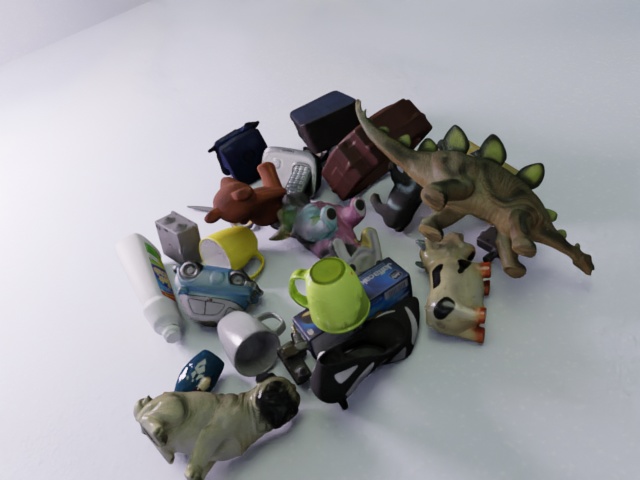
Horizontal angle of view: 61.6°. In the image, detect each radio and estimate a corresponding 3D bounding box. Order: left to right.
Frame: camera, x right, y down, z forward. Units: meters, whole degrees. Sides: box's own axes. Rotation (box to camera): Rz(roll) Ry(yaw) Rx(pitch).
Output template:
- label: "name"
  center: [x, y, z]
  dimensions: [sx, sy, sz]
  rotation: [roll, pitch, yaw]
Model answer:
- label: "radio"
  center: [0.013, -0.263, 1.185]
  dimensions: [0.131, 0.073, 0.230]
  rotation: [-26, 22, 0]

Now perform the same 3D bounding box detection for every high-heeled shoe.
- label: "high-heeled shoe"
  center: [0.072, 0.139, 0.785]
  dimensions: [0.086, 0.145, 0.249]
  rotation: [18, 54, 31]

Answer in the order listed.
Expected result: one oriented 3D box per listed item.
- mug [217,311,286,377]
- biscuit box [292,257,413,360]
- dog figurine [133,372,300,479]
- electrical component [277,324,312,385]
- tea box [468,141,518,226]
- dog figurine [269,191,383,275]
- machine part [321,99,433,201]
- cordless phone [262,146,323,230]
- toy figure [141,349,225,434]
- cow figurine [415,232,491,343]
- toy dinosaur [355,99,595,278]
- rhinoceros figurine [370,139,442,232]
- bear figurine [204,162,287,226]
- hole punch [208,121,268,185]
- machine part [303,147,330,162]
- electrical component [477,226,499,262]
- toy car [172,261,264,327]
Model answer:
- label: "mug"
  center: [-0.116, 0.153, 0.882]
  dimensions: [0.109, 0.080, 0.107]
  rotation: [-41, 38, -16]
- label: "biscuit box"
  center: [0.057, 0.110, 0.885]
  dimensions: [0.203, 0.059, 0.063]
  rotation: [-31, 43, -16]
- label: "dog figurine"
  center: [-0.144, 0.237, 0.764]
  dimensions: [0.172, 0.121, 0.190]
  rotation: [45, 60, 8]
- label: "electrical component"
  center: [-0.035, 0.177, 0.822]
  dimensions: [0.045, 0.102, 0.078]
  rotation: [-33, 71, -15]
- label: "tea box"
  center: [0.295, -0.116, 1.022]
  dimensions: [0.068, 0.098, 0.170]
  rotation: [-27, 41, -12]
- label: "dog figurine"
  center: [-0.002, -0.003, 0.998]
  dimensions: [0.108, 0.191, 0.219]
  rotation: [-25, 9, -34]
- label: "machine part"
  center: [0.108, -0.179, 1.070]
  dimensions: [0.201, 0.201, 0.087]
  rotation: [-35, 84, -20]
- label: "cordless phone"
  center: [-0.082, -0.105, 1.158]
  dimensions: [0.147, 0.088, 0.184]
  rotation: [14, 69, 29]
- label: "toy figure"
  center: [-0.211, 0.242, 0.834]
  dimensions: [0.058, 0.064, 0.154]
  rotation: [40, 63, -3]
- label: "cow figurine"
  center: [0.211, 0.066, 0.870]
  dimensions: [0.127, 0.085, 0.195]
  rotation: [6, 47, 15]
- label: "toy dinosaur"
  center: [0.231, -0.088, 0.866]
  dimensions: [0.472, 0.105, 0.198]
  rotation: [32, 55, 9]
- label: "rhinoceros figurine"
  center: [0.178, -0.105, 1.002]
  dimensions: [0.190, 0.073, 0.112]
  rotation: [-55, 41, 15]
- label: "bear figurine"
  center: [-0.148, -0.086, 1.031]
  dimensions: [0.120, 0.195, 0.132]
  rotation: [-37, 70, 20]
- label: "hole punch"
  center: [-0.175, -0.195, 1.252]
  dimensions: [0.142, 0.115, 0.092]
  rotation: [-32, 52, -16]
- label: "machine part"
  center: [0.005, -0.223, 1.276]
  dimensions: [0.084, 0.039, 0.139]
  rotation: [7, 48, 36]
- label: "electrical component"
  center: [0.309, 0.004, 0.944]
  dimensions: [0.094, 0.021, 0.063]
  rotation: [-37, 45, -19]
- label: "toy car"
  center: [-0.188, 0.103, 0.954]
  dimensions: [0.162, 0.109, 0.103]
  rotation: [9, 71, 11]
